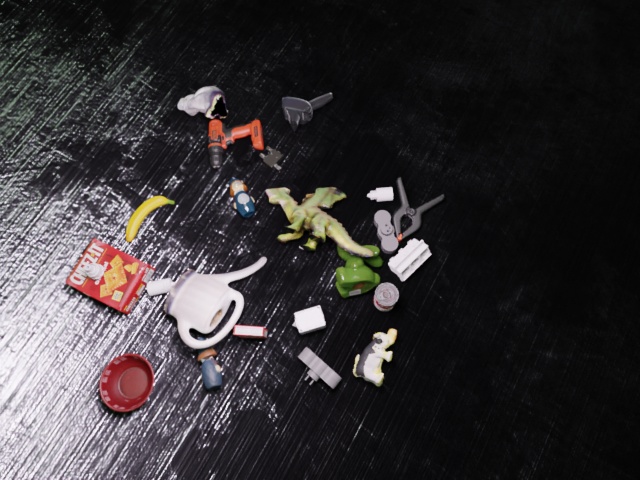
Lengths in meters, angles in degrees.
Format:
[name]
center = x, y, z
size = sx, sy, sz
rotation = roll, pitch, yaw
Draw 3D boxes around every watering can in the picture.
[watering can]
center = -0.326, 0.159, 1.570
size = 0.225, 0.102, 0.354
rotation = 24, 60, 11

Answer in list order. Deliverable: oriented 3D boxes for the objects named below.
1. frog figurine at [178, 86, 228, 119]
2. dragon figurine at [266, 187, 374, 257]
[frog figurine]
center = -0.414, -0.487, 1.799
size = 0.160, 0.120, 0.140
rotation = 23, 41, 19
[dragon figurine]
center = 0.005, -0.082, 1.620
size = 0.411, 0.119, 0.248
rotation = 15, 57, 17
